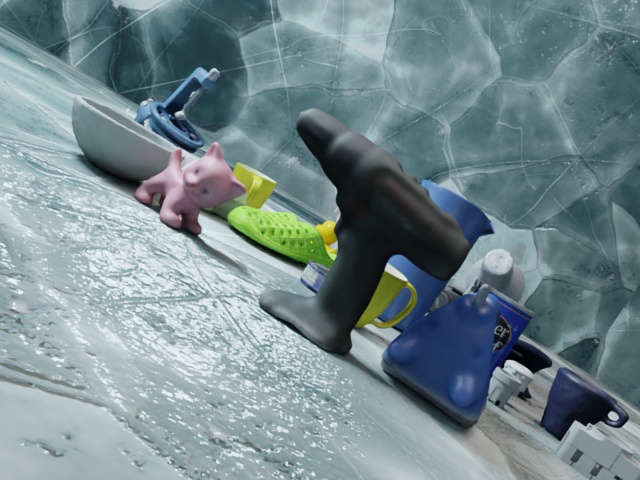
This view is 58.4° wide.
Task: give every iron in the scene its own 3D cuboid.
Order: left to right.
[{"bbox_3d":[0.171,0.119,0.673,0.118,0.141,0.259,33,5,22],"label":"iron"}]

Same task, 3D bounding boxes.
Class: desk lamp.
[{"bbox_3d":[0.325,0.120,1.159,0.117,0.213,0.204,33,5,23],"label":"desk lamp"}]

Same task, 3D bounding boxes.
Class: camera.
[{"bbox_3d":[0.312,0.151,1.425,0.142,0.101,0.137,35,7,40],"label":"camera"}]

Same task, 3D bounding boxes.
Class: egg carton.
[{"bbox_3d":[-0.197,-0.093,0.973,0.107,0.069,0.151,35,6,35],"label":"egg carton"}]

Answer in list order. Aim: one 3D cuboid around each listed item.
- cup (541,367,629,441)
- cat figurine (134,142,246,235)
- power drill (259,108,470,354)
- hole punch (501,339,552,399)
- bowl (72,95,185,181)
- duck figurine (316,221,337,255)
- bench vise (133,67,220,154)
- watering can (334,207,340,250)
[{"bbox_3d":[0.383,0.258,0.844,0.092,0.095,0.117,27,6,-37],"label":"cup"},{"bbox_3d":[-0.159,-0.073,0.728,0.127,0.117,0.067,35,6,33],"label":"cat figurine"},{"bbox_3d":[0.028,0.000,0.605,0.229,0.208,0.076,32,5,7],"label":"power drill"},{"bbox_3d":[0.343,0.216,1.037,0.109,0.091,0.101,30,5,-13],"label":"hole punch"},{"bbox_3d":[-0.281,-0.131,0.811,0.167,0.074,0.167,31,5,-3],"label":"bowl"},{"bbox_3d":[0.011,0.004,1.155,0.078,0.086,0.104,28,6,-33],"label":"duck figurine"},{"bbox_3d":[-0.289,-0.252,1.101,0.207,0.219,0.122,33,5,23],"label":"bench vise"},{"bbox_3d":[0.095,-0.013,1.208,0.172,0.194,0.101,32,5,10],"label":"watering can"}]
